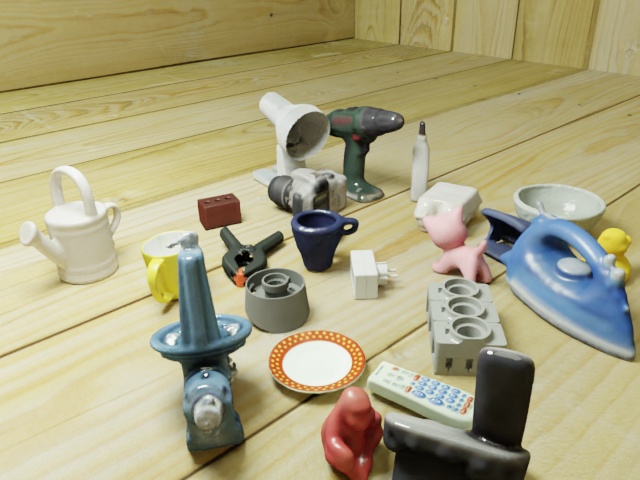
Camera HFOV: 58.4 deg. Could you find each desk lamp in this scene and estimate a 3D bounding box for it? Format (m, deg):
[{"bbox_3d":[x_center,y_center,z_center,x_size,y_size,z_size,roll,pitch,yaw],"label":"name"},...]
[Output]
[{"bbox_3d":[-0.075,-0.220,1.306,0.118,0.214,0.202,-20,33,-32],"label":"desk lamp"}]

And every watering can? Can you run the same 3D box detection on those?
[{"bbox_3d":[-0.413,-0.028,0.966,0.100,0.194,0.173,4,28,10],"label":"watering can"}]

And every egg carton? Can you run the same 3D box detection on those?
[{"bbox_3d":[0.257,-0.065,1.149,0.107,0.069,0.151,15,31,28],"label":"egg carton"}]

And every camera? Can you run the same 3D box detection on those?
[{"bbox_3d":[-0.033,-0.108,1.209,0.136,0.101,0.143,20,34,35],"label":"camera"}]

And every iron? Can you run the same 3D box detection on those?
[{"bbox_3d":[0.382,0.047,0.849,0.119,0.141,0.257,-10,28,-16],"label":"iron"}]

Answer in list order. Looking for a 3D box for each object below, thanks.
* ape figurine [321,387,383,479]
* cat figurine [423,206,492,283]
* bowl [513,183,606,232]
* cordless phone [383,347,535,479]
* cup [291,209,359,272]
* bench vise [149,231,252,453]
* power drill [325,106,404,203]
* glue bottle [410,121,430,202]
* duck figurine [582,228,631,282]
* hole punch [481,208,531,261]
[{"bbox_3d":[0.036,0.200,0.618,0.078,0.092,0.075,-18,32,-29],"label":"ape figurine"},{"bbox_3d":[0.231,0.004,0.964,0.067,0.118,0.127,-18,32,-29],"label":"cat figurine"},{"bbox_3d":[0.453,-0.046,1.100,0.167,0.075,0.167,-1,27,1],"label":"bowl"},{"bbox_3d":[0.138,0.170,0.570,0.147,0.185,0.094,9,29,18],"label":"cordless phone"},{"bbox_3d":[0.009,0.004,0.998,0.118,0.095,0.091,-5,27,-7],"label":"cup"},{"bbox_3d":[-0.124,0.112,0.655,0.122,0.220,0.206,-16,31,-27],"label":"bench vise"},{"bbox_3d":[0.094,-0.195,1.256,0.076,0.208,0.228,-22,34,-35],"label":"power drill"},{"bbox_3d":[0.219,-0.175,1.251,0.037,0.173,0.078,2,27,6],"label":"glue bottle"},{"bbox_3d":[0.478,0.023,0.952,0.105,0.086,0.077,-16,31,-26],"label":"duck figurine"},{"bbox_3d":[0.349,-0.016,1.028,0.101,0.091,0.108,-18,32,-29],"label":"hole punch"}]
